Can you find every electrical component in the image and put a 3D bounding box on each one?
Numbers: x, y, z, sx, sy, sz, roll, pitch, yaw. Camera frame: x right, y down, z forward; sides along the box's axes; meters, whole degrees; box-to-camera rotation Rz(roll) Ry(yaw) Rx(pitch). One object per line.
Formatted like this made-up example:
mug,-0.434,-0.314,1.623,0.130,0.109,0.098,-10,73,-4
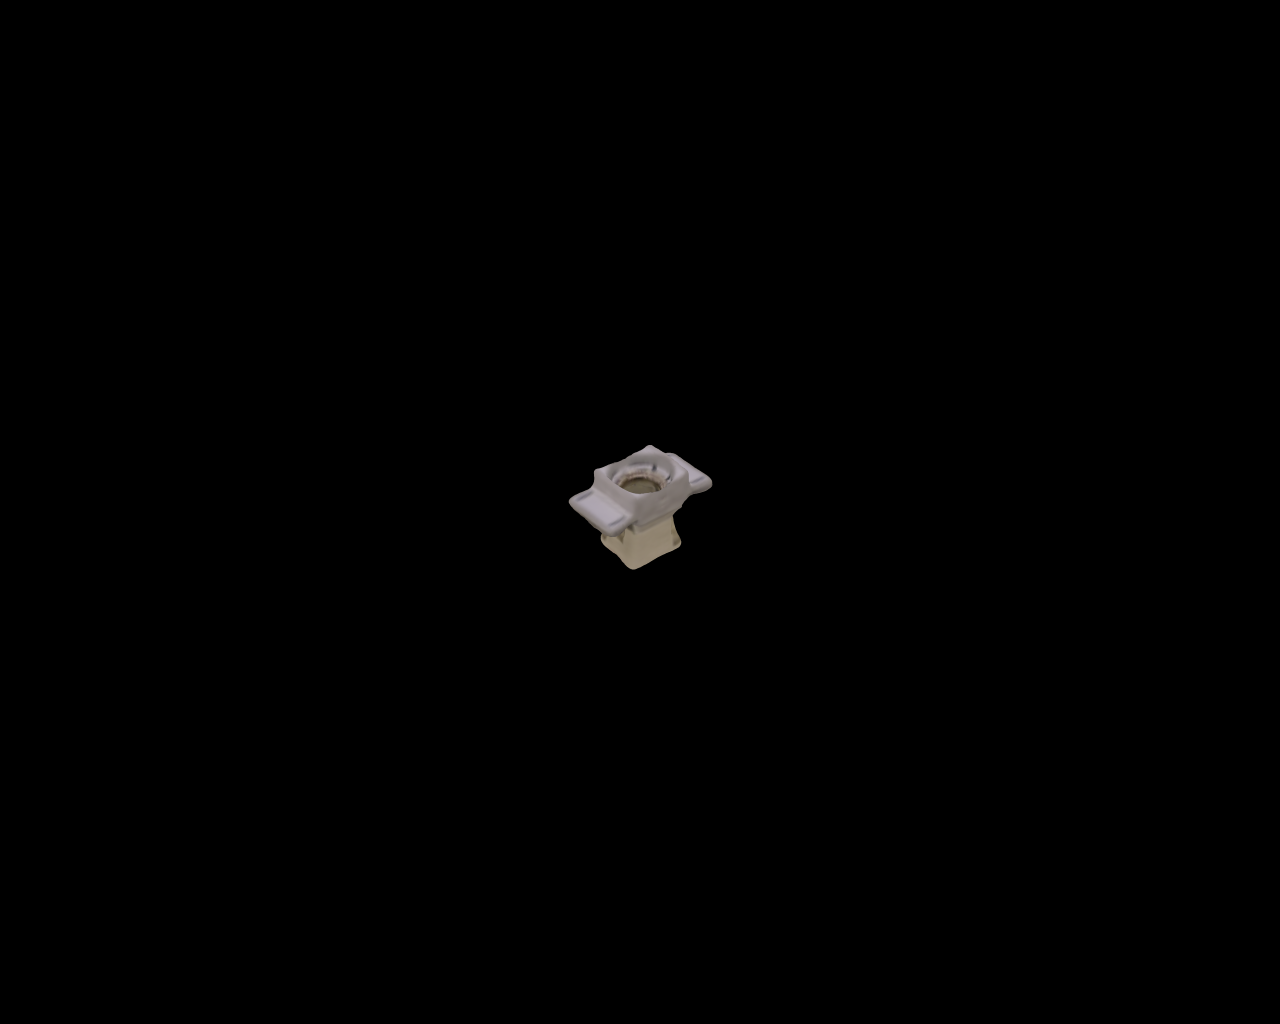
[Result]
electrical component,0.001,-0.003,0.650,0.081,0.063,0.042,-26,46,-28
